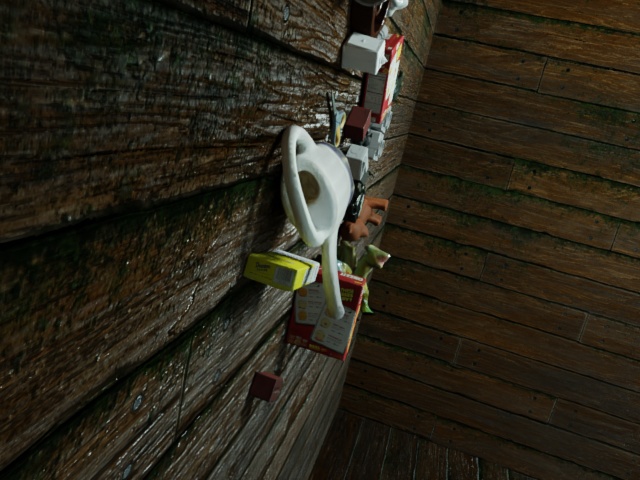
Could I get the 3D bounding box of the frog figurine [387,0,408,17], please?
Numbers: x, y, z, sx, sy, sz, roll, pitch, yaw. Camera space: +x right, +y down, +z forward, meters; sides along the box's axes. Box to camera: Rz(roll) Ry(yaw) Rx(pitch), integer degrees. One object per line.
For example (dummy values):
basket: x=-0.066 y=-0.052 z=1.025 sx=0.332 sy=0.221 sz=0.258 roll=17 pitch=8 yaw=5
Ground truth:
frog figurine: x=0.197 y=-0.663 z=1.316 sx=0.157 sy=0.122 sz=0.140 roll=-31 pitch=-142 yaw=50

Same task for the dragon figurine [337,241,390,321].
dragon figurine: x=0.083 y=0.126 z=1.629 sx=0.405 sy=0.122 sz=0.247 roll=-30 pitch=-126 yaw=53

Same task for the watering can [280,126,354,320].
watering can: x=0.003 y=-0.048 z=0.954 sx=0.228 sy=0.103 sz=0.343 roll=-54 pitch=131 yaw=-63
